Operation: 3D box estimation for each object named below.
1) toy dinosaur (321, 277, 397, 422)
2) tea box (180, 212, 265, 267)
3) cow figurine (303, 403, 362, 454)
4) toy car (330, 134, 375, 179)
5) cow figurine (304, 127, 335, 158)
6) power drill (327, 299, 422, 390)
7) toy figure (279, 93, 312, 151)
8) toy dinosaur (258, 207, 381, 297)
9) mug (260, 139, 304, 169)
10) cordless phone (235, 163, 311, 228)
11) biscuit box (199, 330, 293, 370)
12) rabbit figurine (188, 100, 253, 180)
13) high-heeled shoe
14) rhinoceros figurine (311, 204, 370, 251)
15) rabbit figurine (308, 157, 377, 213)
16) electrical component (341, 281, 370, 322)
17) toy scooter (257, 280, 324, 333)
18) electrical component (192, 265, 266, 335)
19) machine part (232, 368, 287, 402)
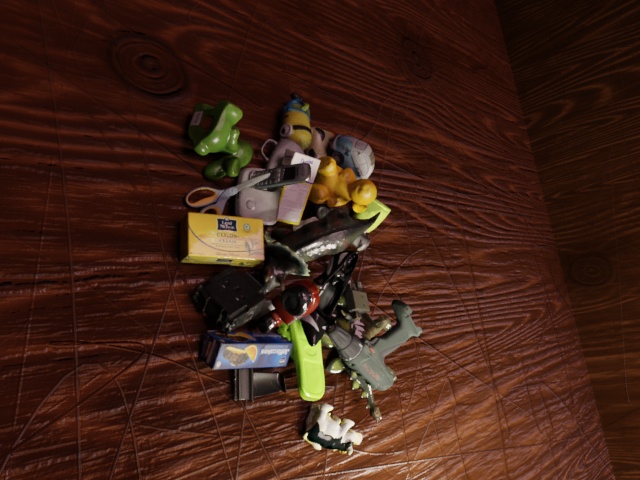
[{"bbox_3d":[0.090,0.234,1.404,0.198,0.105,0.471,5,68,-44],"label":"toy dinosaur"},{"bbox_3d":[-0.209,0.001,1.150,0.169,0.068,0.098,3,73,-28],"label":"tea box"},{"bbox_3d":[0.033,0.464,1.276,0.167,0.068,0.098,43,53,-25],"label":"cow figurine"},{"bbox_3d":[0.099,-0.219,1.490,0.161,0.103,0.109,66,30,-21],"label":"toy car"},{"bbox_3d":[-0.014,-0.218,1.473,0.127,0.086,0.195,17,66,-51],"label":"cow figurine"},{"bbox_3d":[0.143,0.239,1.310,0.207,0.086,0.231,-42,112,-25],"label":"power drill"},{"bbox_3d":[-0.062,-0.315,1.444,0.082,0.089,0.180,92,3,-52],"label":"toy figure"},{"bbox_3d":[0.004,-0.001,1.274,0.405,0.192,0.131,-26,107,-15],"label":"toy dinosaur"},{"bbox_3d":[-0.106,-0.202,1.371,0.109,0.081,0.107,40,56,-16],"label":"mug"},{"bbox_3d":[-0.102,-0.105,1.247,0.088,0.184,0.146,41,46,-54],"label":"cordless phone"},{"bbox_3d":[-0.153,0.234,1.147,0.202,0.059,0.062,11,100,-46],"label":"biscuit box"},{"bbox_3d":[-0.210,-0.215,1.235,0.170,0.121,0.159,38,52,-52],"label":"rabbit figurine"},{"bbox_3d":[0.033,0.133,1.272,0.086,0.145,0.249,42,32,-30],"label":"high-heeled shoe"},{"bbox_3d":[0.053,-0.035,1.457,0.190,0.112,0.073,36,49,-24],"label":"rhinoceros figurine"},{"bbox_3d":[0.074,-0.125,1.388,0.162,0.173,0.122,31,76,-51],"label":"rabbit figurine"},{"bbox_3d":[0.083,0.154,1.352,0.078,0.045,0.102,10,60,-52],"label":"electrical component"},{"bbox_3d":[-0.050,0.136,1.177,0.135,0.184,0.075,-22,76,-49],"label":"toy scooter"},{"bbox_3d":[-0.185,0.120,1.138,0.115,0.058,0.134,41,40,12],"label":"electrical component"},{"bbox_3d":[-0.133,0.311,1.174,0.139,0.039,0.084,14,60,-43],"label":"machine part"}]
